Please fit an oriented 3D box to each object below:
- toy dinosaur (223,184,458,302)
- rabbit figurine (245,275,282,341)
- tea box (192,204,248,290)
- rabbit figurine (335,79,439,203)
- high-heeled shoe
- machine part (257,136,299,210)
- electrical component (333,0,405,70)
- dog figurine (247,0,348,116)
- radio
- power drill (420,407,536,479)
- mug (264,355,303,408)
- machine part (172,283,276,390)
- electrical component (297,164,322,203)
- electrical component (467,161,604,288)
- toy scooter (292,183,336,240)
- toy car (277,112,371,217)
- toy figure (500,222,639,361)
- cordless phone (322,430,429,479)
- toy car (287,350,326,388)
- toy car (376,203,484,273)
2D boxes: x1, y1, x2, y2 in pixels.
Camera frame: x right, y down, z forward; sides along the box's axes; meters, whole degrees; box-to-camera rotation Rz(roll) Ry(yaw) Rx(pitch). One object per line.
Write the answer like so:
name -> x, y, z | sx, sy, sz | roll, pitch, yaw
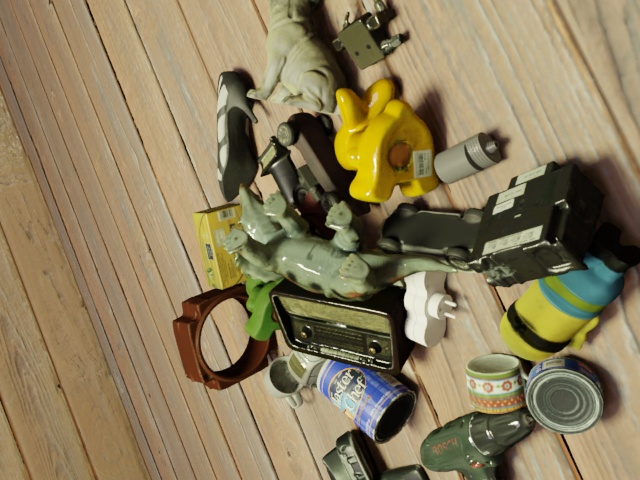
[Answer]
toy dinosaur -> 0.008, 0.028, 0.782 | 0.405, 0.131, 0.192 | 21, 167, 28
rabbit figurine -> -0.109, 0.102, 1.079 | 0.170, 0.121, 0.158 | 36, 130, 57
tea box -> -0.206, 0.012, 1.172 | 0.068, 0.098, 0.169 | 6, 108, 50
rabbit figurine -> 0.067, -0.135, 0.750 | 0.173, 0.122, 0.162 | -153, 46, -66
high-heeled shoe -> -0.183, -0.202, 1.064 | 0.145, 0.086, 0.248 | 53, 135, 27
machine part -> -0.070, -0.117, 0.993 | 0.084, 0.039, 0.139 | -45, 68, 42
electrical component -> 0.065, -0.285, 0.743 | 0.078, 0.045, 0.102 | 46, 149, -16
dog figurine -> -0.013, -0.292, 0.805 | 0.172, 0.121, 0.190 | 16, 103, 11
radio -> 0.037, 0.132, 0.875 | 0.230, 0.073, 0.130 | 7, 124, 33
power drill -> 0.249, 0.345, 0.758 | 0.207, 0.086, 0.232 | 61, 144, 6
mug -> -0.074, 0.311, 1.160 | 0.109, 0.081, 0.107 | 54, 153, 10
machine part -> -0.202, 0.206, 1.165 | 0.087, 0.201, 0.201 | -4, 102, 50
electrical component -> -0.005, -0.109, 0.888 | 0.094, 0.063, 0.021 | 60, 168, 15
electrical component -> 0.232, -0.020, 0.575 | 0.058, 0.134, 0.115 | 41, 149, -20
toy scooter -> -0.002, -0.003, 0.928 | 0.135, 0.075, 0.183 | 33, 126, 34
toy car -> 0.009, -0.116, 0.848 | 0.202, 0.089, 0.053 | 58, 141, 13
toy figure -> 0.268, 0.063, 0.596 | 0.180, 0.089, 0.082 | 111, 151, -45
cordless phone -> 0.106, 0.416, 0.988 | 0.184, 0.089, 0.146 | -36, 76, 41
toy car -> -0.006, 0.223, 1.008 | 0.109, 0.103, 0.161 | 47, 139, 27
toy car -> 0.157, -0.004, 0.722 | 0.202, 0.073, 0.056 | 10, 157, 50
